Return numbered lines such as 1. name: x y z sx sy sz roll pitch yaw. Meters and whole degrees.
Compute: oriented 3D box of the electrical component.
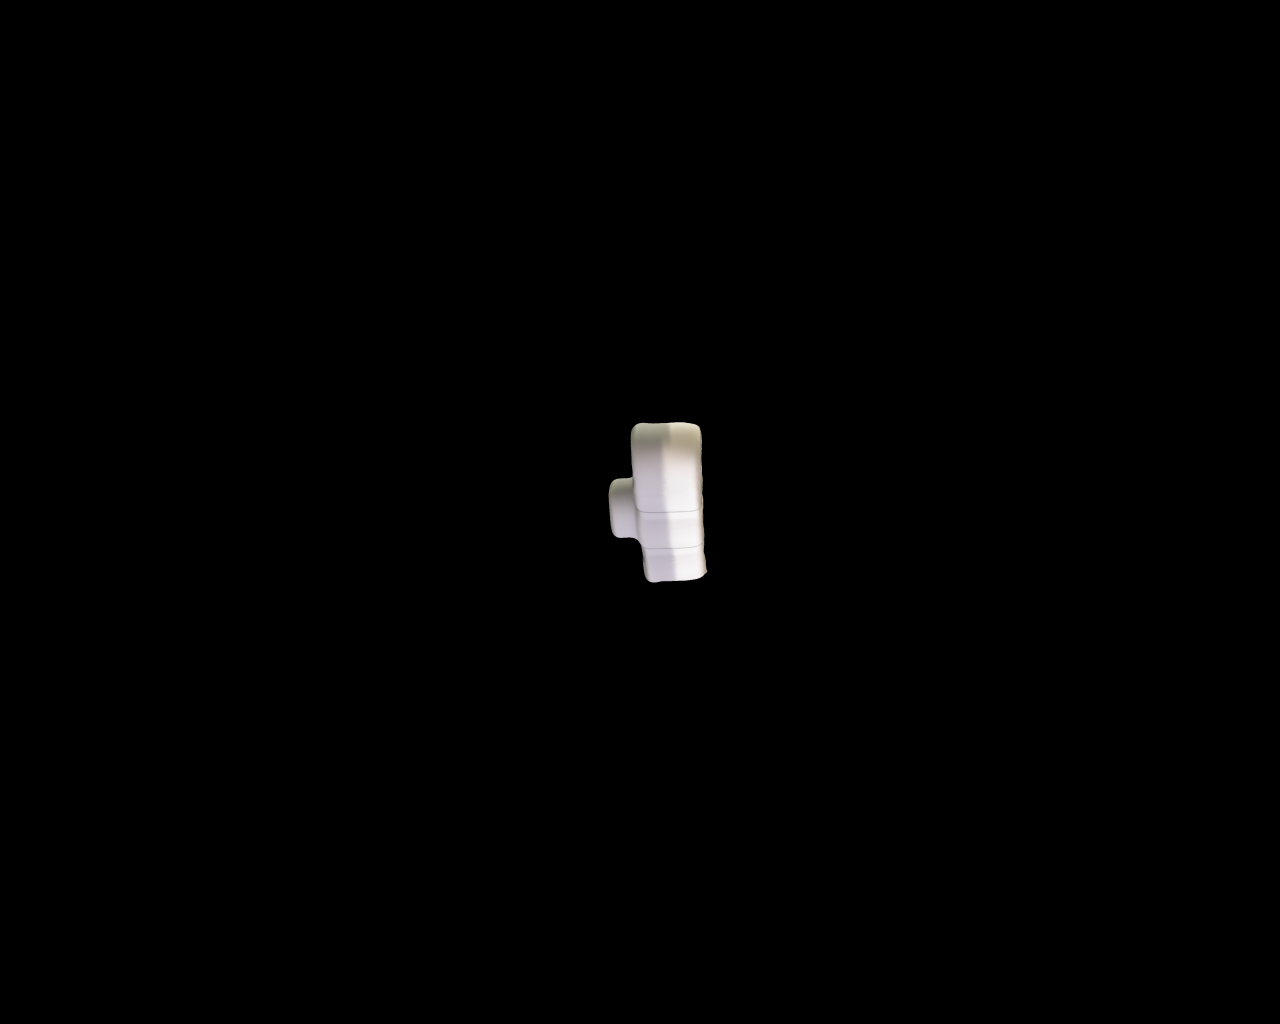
1. electrical component: 0.001 -0.003 0.650 0.074 0.052 0.138 -2 -31 3
